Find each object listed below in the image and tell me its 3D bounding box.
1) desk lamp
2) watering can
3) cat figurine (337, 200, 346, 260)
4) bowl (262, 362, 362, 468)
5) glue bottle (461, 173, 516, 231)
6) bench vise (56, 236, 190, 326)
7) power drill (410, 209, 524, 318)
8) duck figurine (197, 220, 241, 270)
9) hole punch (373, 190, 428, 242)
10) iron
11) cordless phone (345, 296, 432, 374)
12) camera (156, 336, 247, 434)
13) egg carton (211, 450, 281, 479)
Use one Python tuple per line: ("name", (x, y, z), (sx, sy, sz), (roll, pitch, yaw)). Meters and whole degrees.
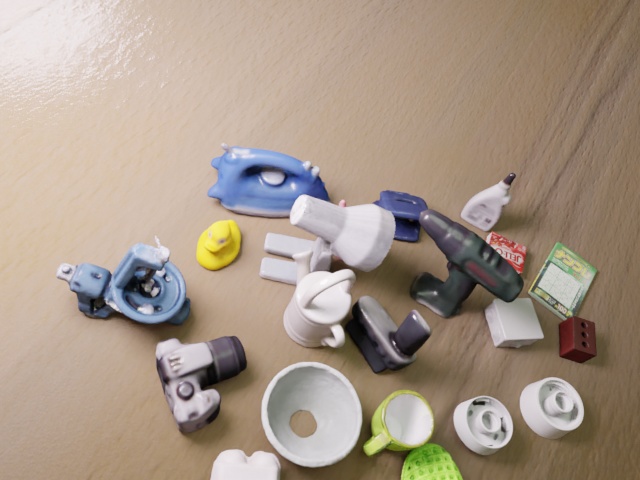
("desk lamp", (0.010, 0.004, 1.041), (0.203, 0.213, 0.118), (11, 57, -10))
("watering can", (-0.002, 0.099, 0.990), (0.172, 0.194, 0.101), (43, 57, 12))
("cat figurine", (0.066, -0.021, 1.132), (0.067, 0.117, 0.127), (-17, 65, -25))
("bowl", (-0.019, 0.291, 0.938), (0.168, 0.074, 0.167), (8, 57, -12))
("glue bottle", (0.374, -0.088, 1.234), (0.078, 0.173, 0.037), (31, 55, 4))
("bench vise", (-0.306, 0.070, 0.900), (0.208, 0.219, 0.121), (-3, 60, -18))
("power drill", (0.254, 0.058, 1.085), (0.229, 0.208, 0.076), (31, 55, 3))
("duck figurine", (-0.185, -0.005, 1.065), (0.077, 0.086, 0.105), (30, 55, 3))
("hole punch", (0.173, -0.063, 1.207), (0.109, 0.091, 0.101), (10, 57, -11))
("iron", (-0.087, -0.128, 1.137), (0.259, 0.141, 0.118), (6, 58, -13))
("cordless phone", (0.129, 0.144, 1.007), (0.094, 0.185, 0.147), (-29, 71, -29))
("camera", (-0.183, 0.214, 0.920), (0.137, 0.100, 0.143), (-16, 65, -25))
("egg carton", (-0.115, 0.391, 0.850), (0.107, 0.069, 0.150), (9, 57, -12))
